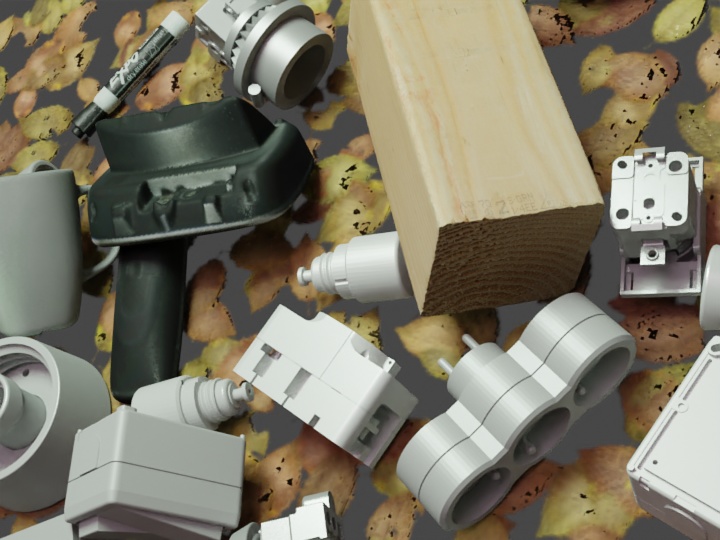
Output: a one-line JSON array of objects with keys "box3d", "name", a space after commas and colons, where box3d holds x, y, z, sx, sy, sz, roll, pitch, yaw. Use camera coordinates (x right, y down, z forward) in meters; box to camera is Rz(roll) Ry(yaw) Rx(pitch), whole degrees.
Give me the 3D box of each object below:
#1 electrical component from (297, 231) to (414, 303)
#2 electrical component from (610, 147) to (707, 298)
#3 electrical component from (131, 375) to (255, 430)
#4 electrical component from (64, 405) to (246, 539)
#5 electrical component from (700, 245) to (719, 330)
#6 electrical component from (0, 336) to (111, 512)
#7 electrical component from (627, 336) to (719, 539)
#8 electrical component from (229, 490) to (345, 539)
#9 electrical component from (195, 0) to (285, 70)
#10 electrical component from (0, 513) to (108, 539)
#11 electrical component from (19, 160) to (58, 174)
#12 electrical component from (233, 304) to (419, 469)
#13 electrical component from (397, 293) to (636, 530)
[{"box3d": [0.000, 0.000, 0.645, 0.078, 0.040, 0.040, -7, 62, 23], "name": "electrical component"}, {"box3d": [0.158, -0.029, 0.569, 0.042, 0.064, 0.081, -3, 64, 24], "name": "electrical component"}, {"box3d": [-0.101, 0.083, 0.651, 0.078, 0.040, 0.040, -17, 59, 17], "name": "electrical component"}, {"box3d": [-0.109, 0.122, 0.607, 0.062, 0.096, 0.061, -29, 50, 46], "name": "electrical component"}, {"box3d": [0.207, 0.013, 0.538, 0.065, 0.044, 0.044, 9, 69, 24], "name": "electrical component"}, {"box3d": [-0.223, 0.095, 0.691, 0.108, 0.060, 0.108, -11, 60, 21], "name": "electrical component"}, {"box3d": [0.179, 0.082, 0.507, 0.062, 0.061, 0.096, 29, 73, 32], "name": "electrical component"}, {"box3d": [-0.038, 0.157, 0.580, 0.055, 0.048, 0.066, -15, 59, 10], "name": "electrical component"}, {"box3d": [-0.086, -0.182, 0.773, 0.048, 0.066, 0.055, 42, 78, 0], "name": "electrical component"}, {"box3d": [-0.207, 0.212, 0.622, 0.150, 0.061, 0.089, -23, 57, 14], "name": "electrical component"}, {"box3d": [-0.253, -0.049, 0.793, 0.065, 0.044, 0.044, -20, 58, 21], "name": "electrical component"}, {"box3d": [-0.017, 0.062, 0.615, 0.089, 0.050, 0.055, 30, 80, 34], "name": "electrical component"}, {"box3d": [0.072, 0.064, 0.570, 0.138, 0.052, 0.074, -44, 55, -1], "name": "electrical component"}]
